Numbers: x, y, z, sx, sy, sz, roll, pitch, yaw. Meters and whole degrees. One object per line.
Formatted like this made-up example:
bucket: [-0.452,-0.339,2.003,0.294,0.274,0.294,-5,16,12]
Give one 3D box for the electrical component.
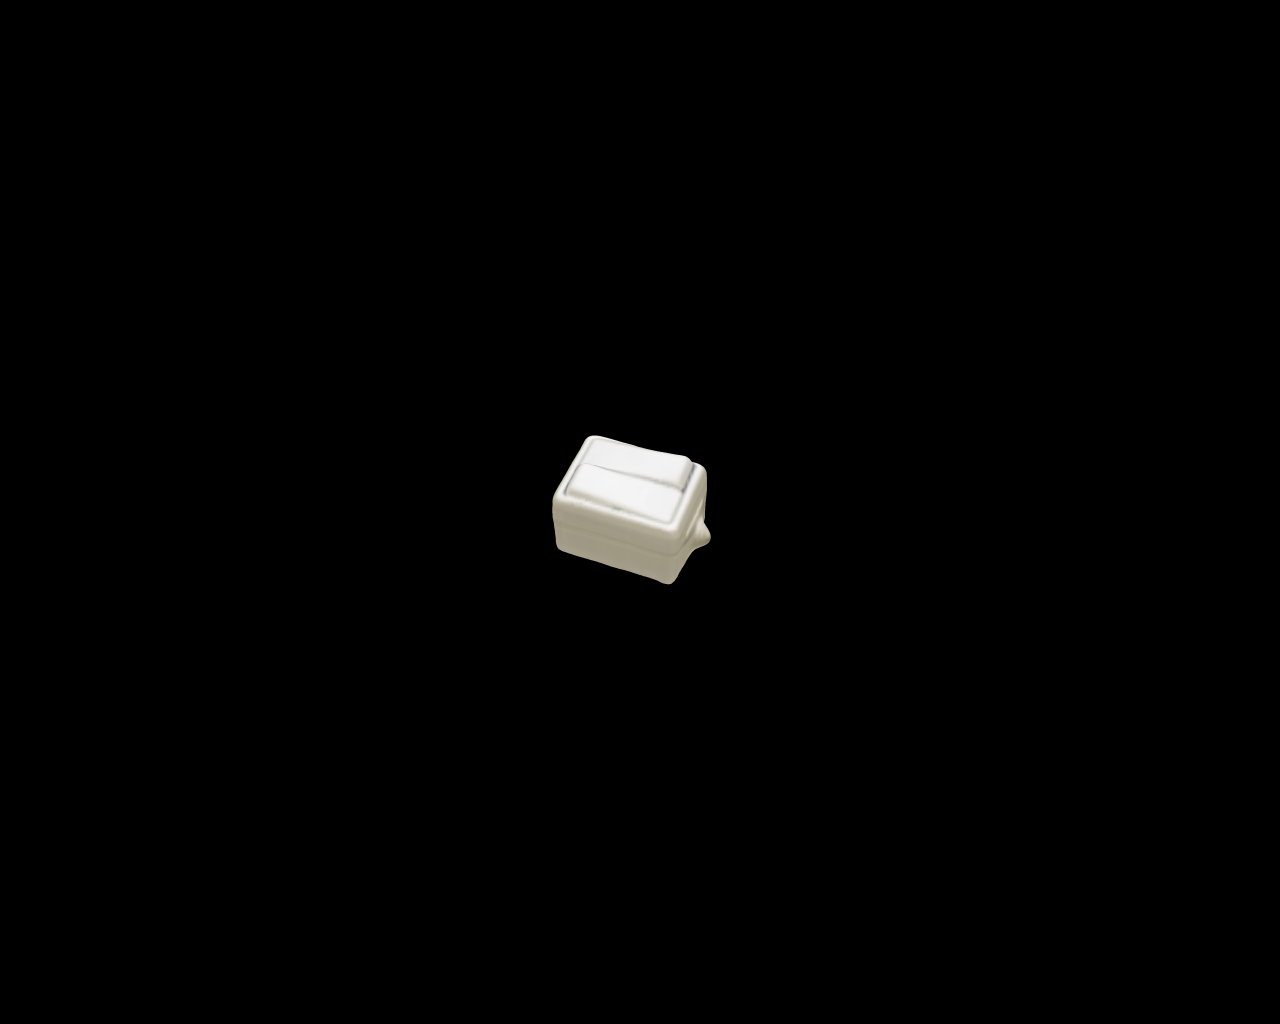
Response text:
electrical component: [0.001,-0.003,0.650,0.096,0.062,0.061,17,-39,14]
